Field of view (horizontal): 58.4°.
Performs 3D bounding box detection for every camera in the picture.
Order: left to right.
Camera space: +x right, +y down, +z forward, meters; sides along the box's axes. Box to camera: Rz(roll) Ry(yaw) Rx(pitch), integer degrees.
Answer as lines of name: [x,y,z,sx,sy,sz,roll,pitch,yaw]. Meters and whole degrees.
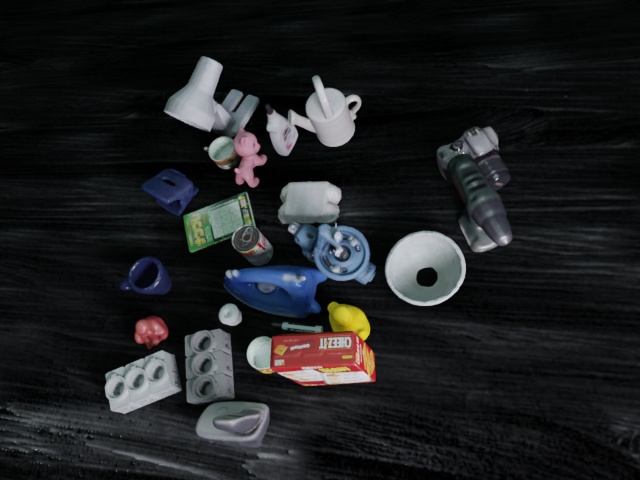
camera: [0.350,-0.173,1.278,0.143,0.101,0.136,-27,64,3]

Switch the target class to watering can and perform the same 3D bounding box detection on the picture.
watering can: [0.010,-0.312,1.377,0.173,0.194,0.100,-38,63,-2]

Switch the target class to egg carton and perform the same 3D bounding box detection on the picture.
egg carton: [-0.024,-0.086,1.362,0.150,0.069,0.107,-1,68,15]

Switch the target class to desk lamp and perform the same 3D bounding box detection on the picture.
desk lamp: [-0.278,-0.350,1.462,0.117,0.214,0.203,24,76,23]

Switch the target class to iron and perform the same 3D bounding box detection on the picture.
iron: [-0.122,0.095,1.273,0.257,0.142,0.119,4,69,17]

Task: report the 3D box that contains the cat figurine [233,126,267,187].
cat figurine: [-0.187,-0.214,1.433,0.067,0.118,0.128,8,70,19]

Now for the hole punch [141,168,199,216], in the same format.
hole punch: [-0.385,-0.134,1.470,0.108,0.091,0.101,28,78,24]

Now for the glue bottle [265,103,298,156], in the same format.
glue bottle: [-0.103,-0.280,1.407,0.037,0.173,0.078,15,73,21]

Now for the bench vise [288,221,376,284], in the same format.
bench vise: [0.008,0.015,1.227,0.207,0.220,0.121,10,71,19]

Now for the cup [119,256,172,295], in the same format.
cup: [-0.410,0.101,1.376,0.117,0.095,0.091,-25,64,4]

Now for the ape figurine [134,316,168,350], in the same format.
ape figurine: [-0.398,0.209,1.329,0.077,0.092,0.076,3,69,17]

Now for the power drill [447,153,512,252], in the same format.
power drill: [0.330,-0.057,1.174,0.075,0.209,0.229,-23,64,5]

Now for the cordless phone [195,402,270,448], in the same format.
cordless phone: [-0.193,0.365,1.155,0.147,0.185,0.094,-5,67,14]

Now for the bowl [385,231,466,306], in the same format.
bowl: [0.227,0.069,1.225,0.167,0.075,0.167,-6,67,13]

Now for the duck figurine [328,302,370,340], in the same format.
duck figurine: [0.057,0.171,1.223,0.077,0.086,0.104,-46,64,-6]
